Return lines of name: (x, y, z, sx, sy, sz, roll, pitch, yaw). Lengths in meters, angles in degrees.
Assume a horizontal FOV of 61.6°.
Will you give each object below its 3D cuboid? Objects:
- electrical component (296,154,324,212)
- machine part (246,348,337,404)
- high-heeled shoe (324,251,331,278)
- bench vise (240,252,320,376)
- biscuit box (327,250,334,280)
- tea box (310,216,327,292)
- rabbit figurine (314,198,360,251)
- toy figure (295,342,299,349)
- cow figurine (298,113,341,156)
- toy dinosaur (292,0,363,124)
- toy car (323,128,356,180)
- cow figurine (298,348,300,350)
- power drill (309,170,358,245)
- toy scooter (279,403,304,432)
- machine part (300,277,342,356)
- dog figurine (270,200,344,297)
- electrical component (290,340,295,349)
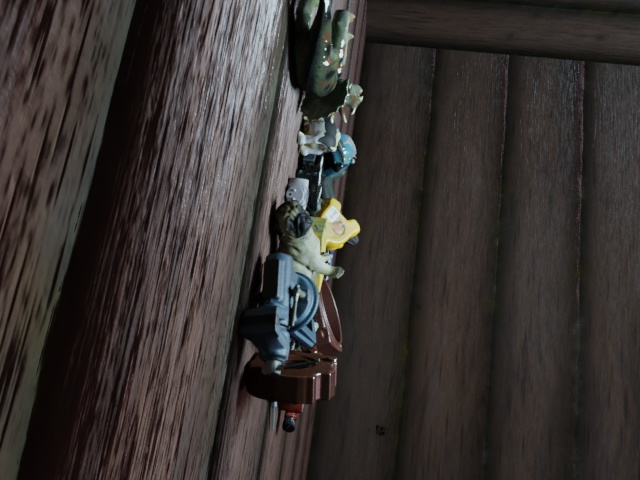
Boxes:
electrical component: (-0.025, -0.156, 1.342, 0.115, 0.058, 0.134, -80, 174, -56)
machine part: (-0.051, 0.248, 0.997, 0.179, 0.179, 0.056, -39, 133, -82)
high-heeled shoe: (0.000, 0.008, 1.569, 0.145, 0.086, 0.248, 19, 64, -72)
bench vise: (-0.054, 0.149, 0.978, 0.240, 0.129, 0.224, 52, 23, -57)
biscuit box: (0.003, 0.032, 1.696, 0.059, 0.063, 0.202, -14, 122, -42)
tea box: (-0.038, 0.031, 1.228, 0.068, 0.098, 0.169, -75, 172, -55)
rabbit figurine: (-0.003, -0.004, 1.383, 0.173, 0.121, 0.162, -18, -144, 57)
toy figure: (-0.064, 0.226, 1.446, 0.064, 0.057, 0.154, -42, -161, 28)
cow figurine: (0.006, -0.277, 1.295, 0.068, 0.098, 0.167, 79, 18, -53)
toy dinosaur: (0.000, -0.355, 1.086, 0.404, 0.131, 0.192, 11, 86, -79)
toy car: (0.042, -0.226, 1.408, 0.109, 0.103, 0.161, 63, -26, 5)
cow figurine: (-0.041, 0.263, 1.549, 0.127, 0.085, 0.194, -90, -169, -73)
power drill: (0.033, -0.107, 1.531, 0.232, 0.086, 0.207, 27, 59, -47)
toy scooter: (-0.072, 0.433, 1.511, 0.135, 0.075, 0.183, -72, 171, -62)
machine part: (-0.010, 0.189, 1.370, 0.201, 0.087, 0.201, 58, 18, -64)
dog figurine: (-0.067, 0.029, 1.085, 0.172, 0.121, 0.190, -46, 124, -11)
electrical component: (-0.086, 0.261, 1.283, 0.119, 0.048, 0.074, -53, 150, -77)
